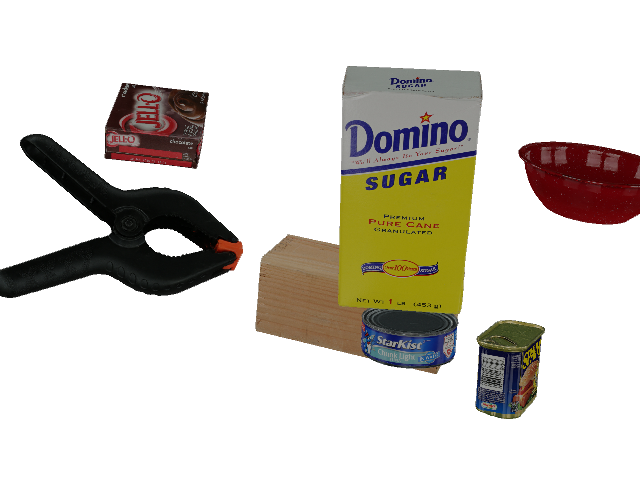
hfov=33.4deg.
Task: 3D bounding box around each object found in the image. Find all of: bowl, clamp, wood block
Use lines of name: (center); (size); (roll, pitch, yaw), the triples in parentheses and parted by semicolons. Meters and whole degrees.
bowl: (0.286, -0.058, 1.129); (0.162, 0.055, 0.162); (6, 20, -2)
clamp: (-0.140, -0.015, 0.744); (0.171, 0.120, 0.039); (4, -18, -18)
wood block: (0.042, 0.067, 1.166); (0.206, 0.091, 0.090); (12, 22, 16)

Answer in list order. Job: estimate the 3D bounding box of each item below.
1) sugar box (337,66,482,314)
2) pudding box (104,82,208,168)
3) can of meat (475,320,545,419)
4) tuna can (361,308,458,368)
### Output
sugar box: (0.060, -0.032, 0.746); (0.093, 0.176, 0.048); (3, 36, 5)
pudding box: (-0.159, -0.114, 1.047); (0.090, 0.039, 0.113); (7, 28, -5)
can of meat: (0.211, 0.144, 1.195); (0.058, 0.084, 0.101); (8, 14, 26)
tuna can: (0.078, 0.084, 0.949); (0.086, 0.034, 0.086); (2, 14, -1)
